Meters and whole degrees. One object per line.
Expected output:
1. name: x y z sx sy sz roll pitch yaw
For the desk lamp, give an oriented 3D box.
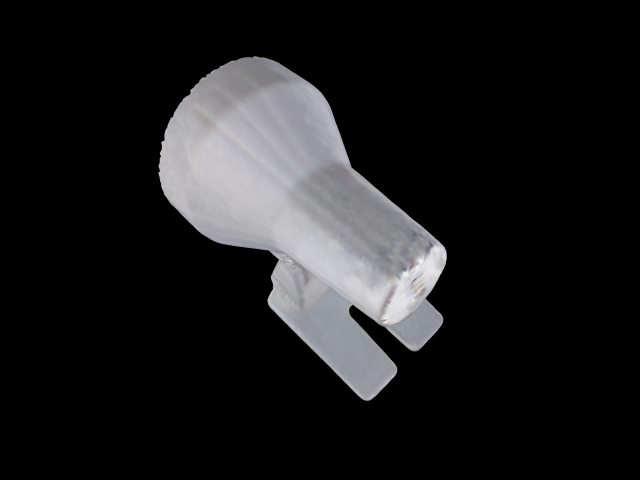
1. desk lamp: 0.004 0.001 0.400 0.203 0.213 0.118 43 78 11
